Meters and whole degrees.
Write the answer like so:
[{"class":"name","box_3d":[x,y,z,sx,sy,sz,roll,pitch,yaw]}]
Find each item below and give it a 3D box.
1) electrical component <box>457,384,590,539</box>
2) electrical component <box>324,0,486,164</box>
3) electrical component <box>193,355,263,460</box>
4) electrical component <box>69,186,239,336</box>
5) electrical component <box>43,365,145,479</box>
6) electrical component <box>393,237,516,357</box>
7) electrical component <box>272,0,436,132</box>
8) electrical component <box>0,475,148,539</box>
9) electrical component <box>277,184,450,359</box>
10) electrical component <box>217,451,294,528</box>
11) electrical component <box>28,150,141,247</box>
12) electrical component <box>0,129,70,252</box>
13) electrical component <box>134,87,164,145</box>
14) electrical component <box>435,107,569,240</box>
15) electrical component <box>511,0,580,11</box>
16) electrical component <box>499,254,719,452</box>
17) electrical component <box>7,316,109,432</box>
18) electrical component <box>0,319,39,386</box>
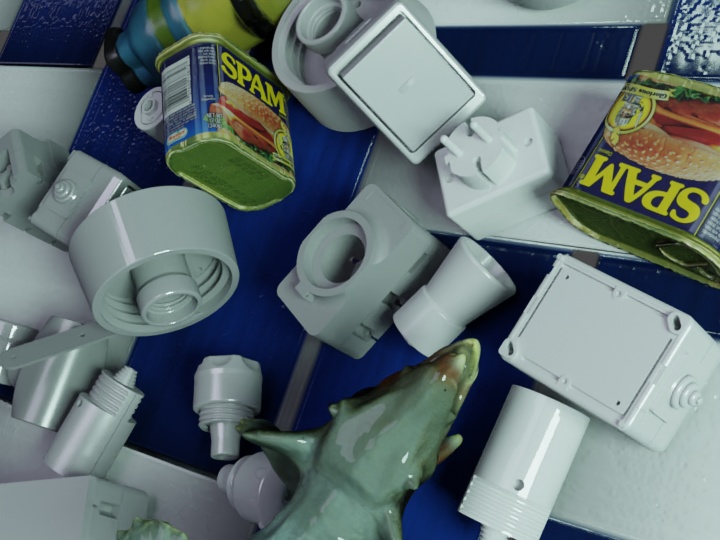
[{"class":"electrical component","box_3d":[0.082,0.104,0.549,0.043,0.043,0.081,19,81,40]},{"class":"electrical component","box_3d":[0.031,-0.110,0.656,0.062,0.096,0.061,-43,14,9]},{"class":"electrical component","box_3d":[-0.083,0.087,0.675,0.043,0.043,0.062,-15,63,30]},{"class":"electrical component","box_3d":[-0.132,0.002,0.712,0.108,0.108,0.060,-34,59,18]},{"class":"electrical component","box_3d":[-0.177,0.103,0.734,0.043,0.043,0.081,26,85,40]},{"class":"electrical component","box_3d":[0.051,0.019,0.614,0.065,0.044,0.044,-45,50,16]},{"class":"electrical component","box_3d":[-0.010,-0.155,0.726,0.108,0.060,0.108,-15,61,29]},{"class":"electrical component","box_3d":[-0.215,0.190,0.708,0.150,0.062,0.089,-11,63,31]},{"class":"electrical component","box_3d":[0.000,0.000,0.649,0.089,0.056,0.050,-48,50,7]},{"class":"electrical component","box_3d":[-0.059,0.129,0.638,0.062,0.048,0.048,3,71,43]},{"class":"electrical component","box_3d":[-0.181,-0.037,0.764,0.061,0.096,0.061,28,82,29]},{"class":"electrical component","box_3d":[-0.247,-0.063,0.833,0.050,0.089,0.055,-36,52,17]},{"class":"electrical component","box_3d":[-0.132,-0.105,0.787,0.044,0.065,0.044,-16,60,29]},{"class":"electrical component","box_3d":[0.073,-0.062,0.612,0.066,0.077,0.047,-24,57,25]},{"class":"electrical component","box_3d":[0.115,-0.211,0.661,0.099,0.064,0.099,-16,60,29]},{"class":"electrical component","box_3d":[0.130,0.045,0.531,0.096,0.061,0.061,31,89,41]},{"class":"electrical component","box_3d":[-0.229,0.074,0.784,0.079,0.044,0.077,8,73,38]},{"class":"electrical component","box_3d":[-0.273,0.063,0.826,0.040,0.040,0.046,10,81,38]}]
